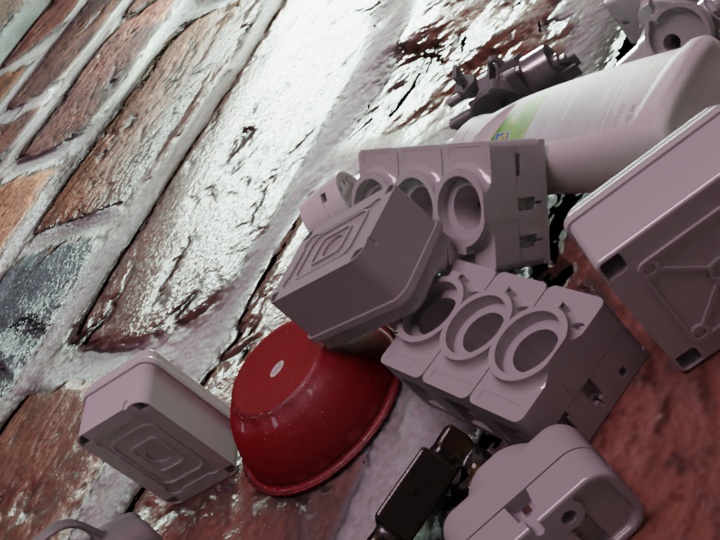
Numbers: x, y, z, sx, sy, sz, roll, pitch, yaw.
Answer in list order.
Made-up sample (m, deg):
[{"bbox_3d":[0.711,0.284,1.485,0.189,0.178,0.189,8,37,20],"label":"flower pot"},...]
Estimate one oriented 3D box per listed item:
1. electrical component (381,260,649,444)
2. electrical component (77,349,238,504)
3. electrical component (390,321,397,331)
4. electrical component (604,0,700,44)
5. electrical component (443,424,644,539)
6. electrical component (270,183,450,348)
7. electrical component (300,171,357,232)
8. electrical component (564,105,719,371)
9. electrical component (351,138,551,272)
[{"bbox_3d":[0.090,0.052,0.682,0.089,0.062,0.150,-52,30,-12],"label":"electrical component"},{"bbox_3d":[-0.157,0.124,0.851,0.078,0.113,0.057,-31,35,23],"label":"electrical component"},{"bbox_3d":[0.032,0.026,0.803,0.040,0.046,0.040,-32,32,23],"label":"electrical component"},{"bbox_3d":[0.236,-0.204,0.833,0.083,0.047,0.075,-17,41,40],"label":"electrical component"},{"bbox_3d":[0.096,0.133,0.582,0.095,0.054,0.059,-43,30,4],"label":"electrical component"},{"bbox_3d":[0.000,0.000,0.749,0.113,0.057,0.078,-27,28,48],"label":"electrical component"},{"bbox_3d":[-0.020,-0.053,0.960,0.047,0.055,0.055,-34,31,26],"label":"electrical component"},{"bbox_3d":[0.189,-0.016,0.597,0.109,0.109,0.056,-38,33,13],"label":"electrical component"},{"bbox_3d":[0.063,-0.048,0.796,0.150,0.062,0.089,5,101,54],"label":"electrical component"}]
